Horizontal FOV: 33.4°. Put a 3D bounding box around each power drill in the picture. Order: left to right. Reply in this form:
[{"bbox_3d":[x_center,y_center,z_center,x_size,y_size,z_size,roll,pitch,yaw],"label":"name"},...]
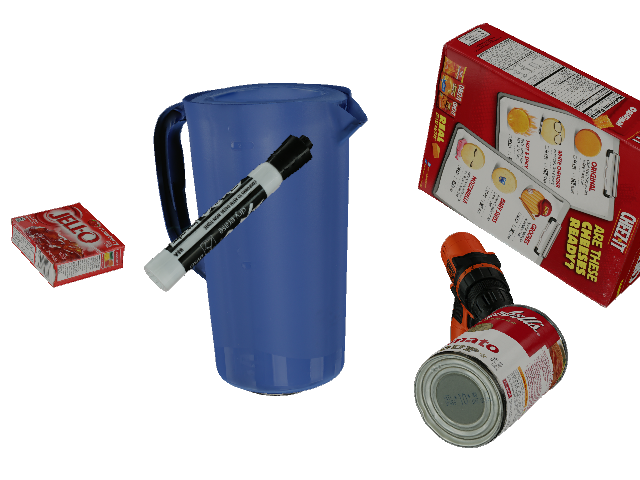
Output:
[{"bbox_3d":[0.168,0.104,1.149,0.057,0.188,0.184,-2,24,-4],"label":"power drill"}]

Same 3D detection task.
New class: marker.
[{"bbox_3d":[-0.049,-0.018,0.602,0.121,0.020,0.020,-44,16,-17],"label":"marker"}]

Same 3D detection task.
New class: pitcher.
[{"bbox_3d":[-0.047,-0.006,0.870,0.144,0.243,0.149,-7,15,-19],"label":"pitcher"}]

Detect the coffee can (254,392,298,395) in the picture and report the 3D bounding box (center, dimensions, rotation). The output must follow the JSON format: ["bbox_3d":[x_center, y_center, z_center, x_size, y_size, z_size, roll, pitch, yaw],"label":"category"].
[{"bbox_3d":[-0.052,0.098,1.265,0.103,0.140,0.103,2,20,-1],"label":"coffee can"}]

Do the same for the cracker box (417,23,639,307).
[{"bbox_3d":[0.195,-0.069,0.924,0.214,0.164,0.072,34,50,28],"label":"cracker box"}]

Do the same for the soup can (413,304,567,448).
[{"bbox_3d":[0.116,0.091,0.722,0.069,0.068,0.102,0,15,36],"label":"soup can"}]

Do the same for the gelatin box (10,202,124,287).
[{"bbox_3d":[-0.237,0.002,0.998,0.073,0.030,0.089,-16,40,-36],"label":"gelatin box"}]
